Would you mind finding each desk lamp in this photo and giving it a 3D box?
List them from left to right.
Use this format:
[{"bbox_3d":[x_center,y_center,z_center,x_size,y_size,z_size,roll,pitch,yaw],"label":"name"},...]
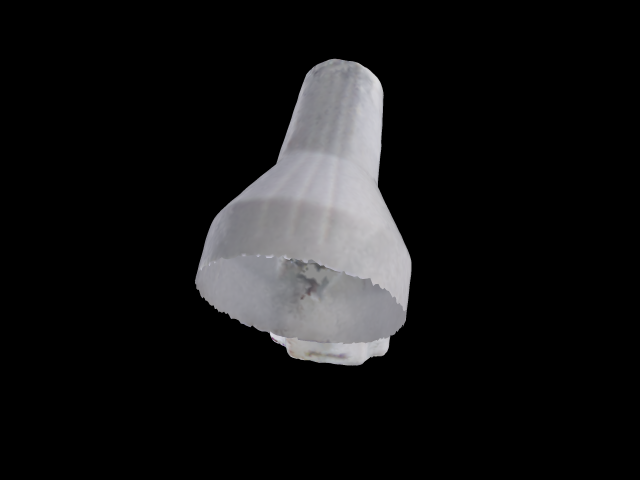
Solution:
[{"bbox_3d":[0.004,0.001,0.400,0.118,0.214,0.203,7,47,7],"label":"desk lamp"}]
